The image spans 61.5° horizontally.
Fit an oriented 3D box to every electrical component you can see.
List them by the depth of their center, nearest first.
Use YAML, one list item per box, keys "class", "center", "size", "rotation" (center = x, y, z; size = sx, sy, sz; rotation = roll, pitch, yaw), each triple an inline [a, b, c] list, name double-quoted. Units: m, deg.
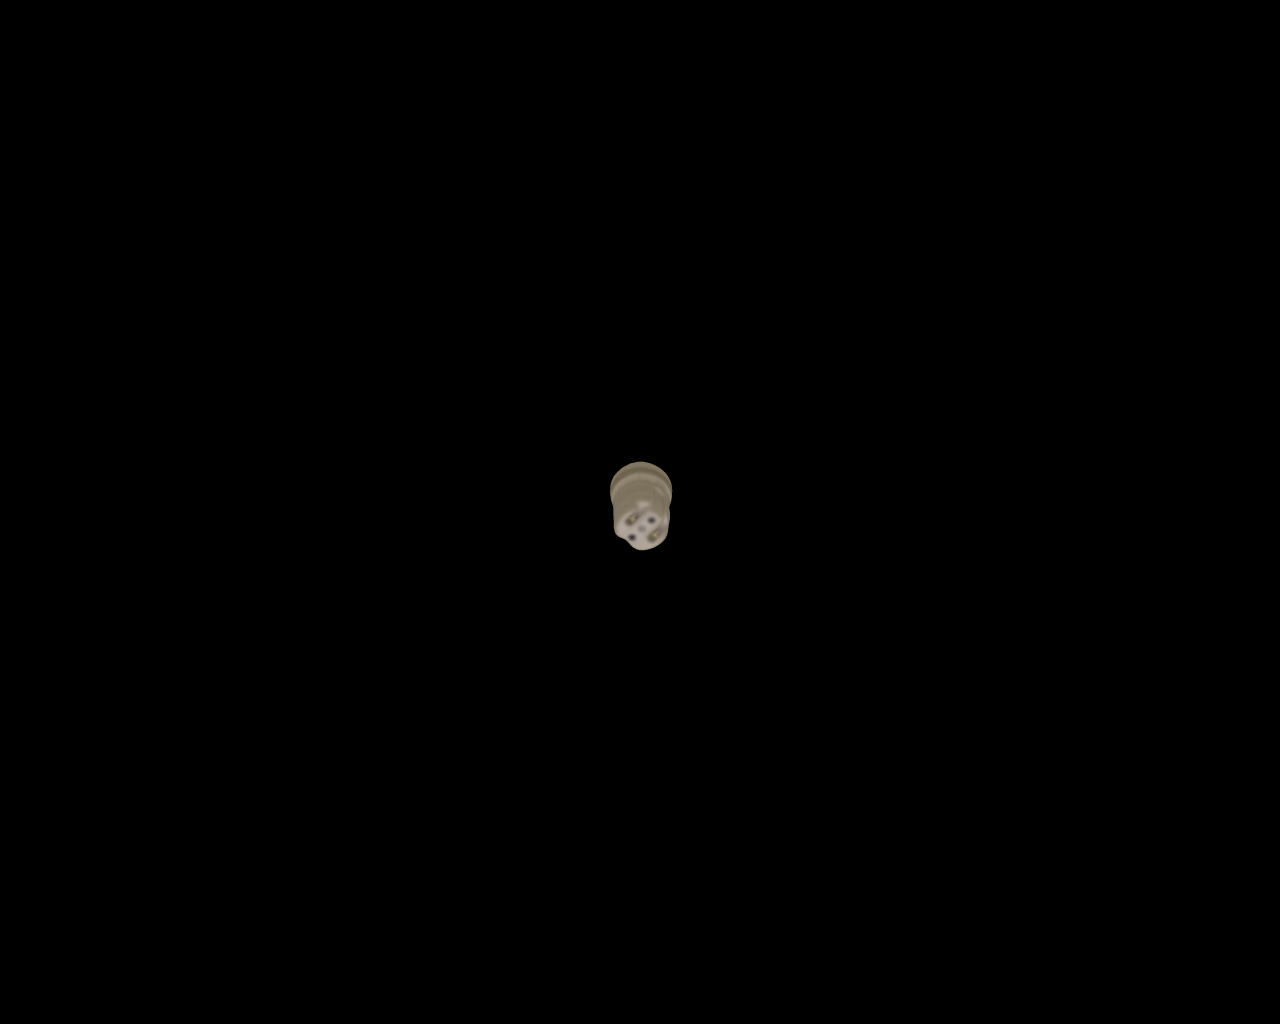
- class: "electrical component"
  center: [0.001, -0.003, 0.650]
  size: [0.040, 0.040, 0.046]
  rotation: [0, 36, 0]
